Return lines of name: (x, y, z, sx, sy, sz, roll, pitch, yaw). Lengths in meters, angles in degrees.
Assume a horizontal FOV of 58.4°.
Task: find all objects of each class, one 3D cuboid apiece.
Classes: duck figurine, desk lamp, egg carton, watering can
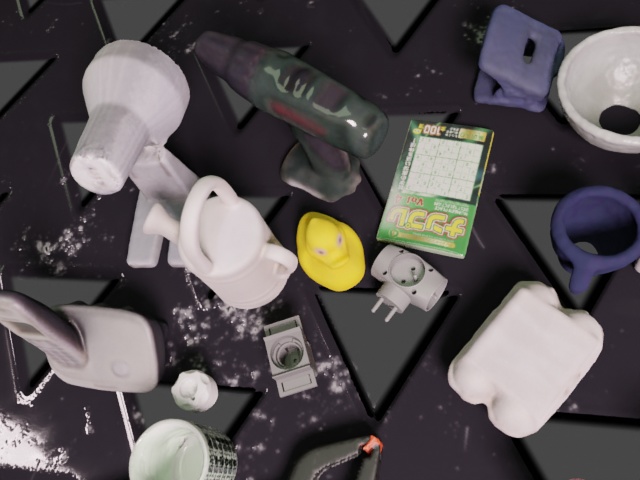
duck figurine: (0.006, 0.002, 0.670, 0.077, 0.086, 0.104, -32, 63, -3)
desk lamp: (-0.212, -0.097, 0.691, 0.117, 0.214, 0.203, -3, 66, 11)
egg carton: (0.209, 0.119, 0.583, 0.107, 0.069, 0.150, 37, 78, 24)
watering can: (-0.113, 0.002, 0.636, 0.172, 0.194, 0.101, -7, 65, 9)

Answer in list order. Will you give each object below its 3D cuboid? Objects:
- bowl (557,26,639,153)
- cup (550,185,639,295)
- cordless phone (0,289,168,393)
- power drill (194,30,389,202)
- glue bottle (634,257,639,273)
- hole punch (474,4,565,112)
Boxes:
bowl: (0.361, -0.164, 0.675, 0.167, 0.075, 0.167, -5, 65, 10)
cup: (0.280, 0.014, 0.601, 0.091, 0.095, 0.118, 20, 72, 20)
cordless phone: (-0.262, 0.104, 0.627, 0.147, 0.185, 0.094, 0, 66, 13)
power drill: (-0.024, -0.136, 0.671, 0.229, 0.209, 0.076, 25, 74, 21)
glue bottle: (0.363, 0.002, 0.544, 0.078, 0.173, 0.037, 24, 73, 21)
hole punch: (0.252, -0.230, 0.719, 0.101, 0.091, 0.109, 13, 70, 18)
